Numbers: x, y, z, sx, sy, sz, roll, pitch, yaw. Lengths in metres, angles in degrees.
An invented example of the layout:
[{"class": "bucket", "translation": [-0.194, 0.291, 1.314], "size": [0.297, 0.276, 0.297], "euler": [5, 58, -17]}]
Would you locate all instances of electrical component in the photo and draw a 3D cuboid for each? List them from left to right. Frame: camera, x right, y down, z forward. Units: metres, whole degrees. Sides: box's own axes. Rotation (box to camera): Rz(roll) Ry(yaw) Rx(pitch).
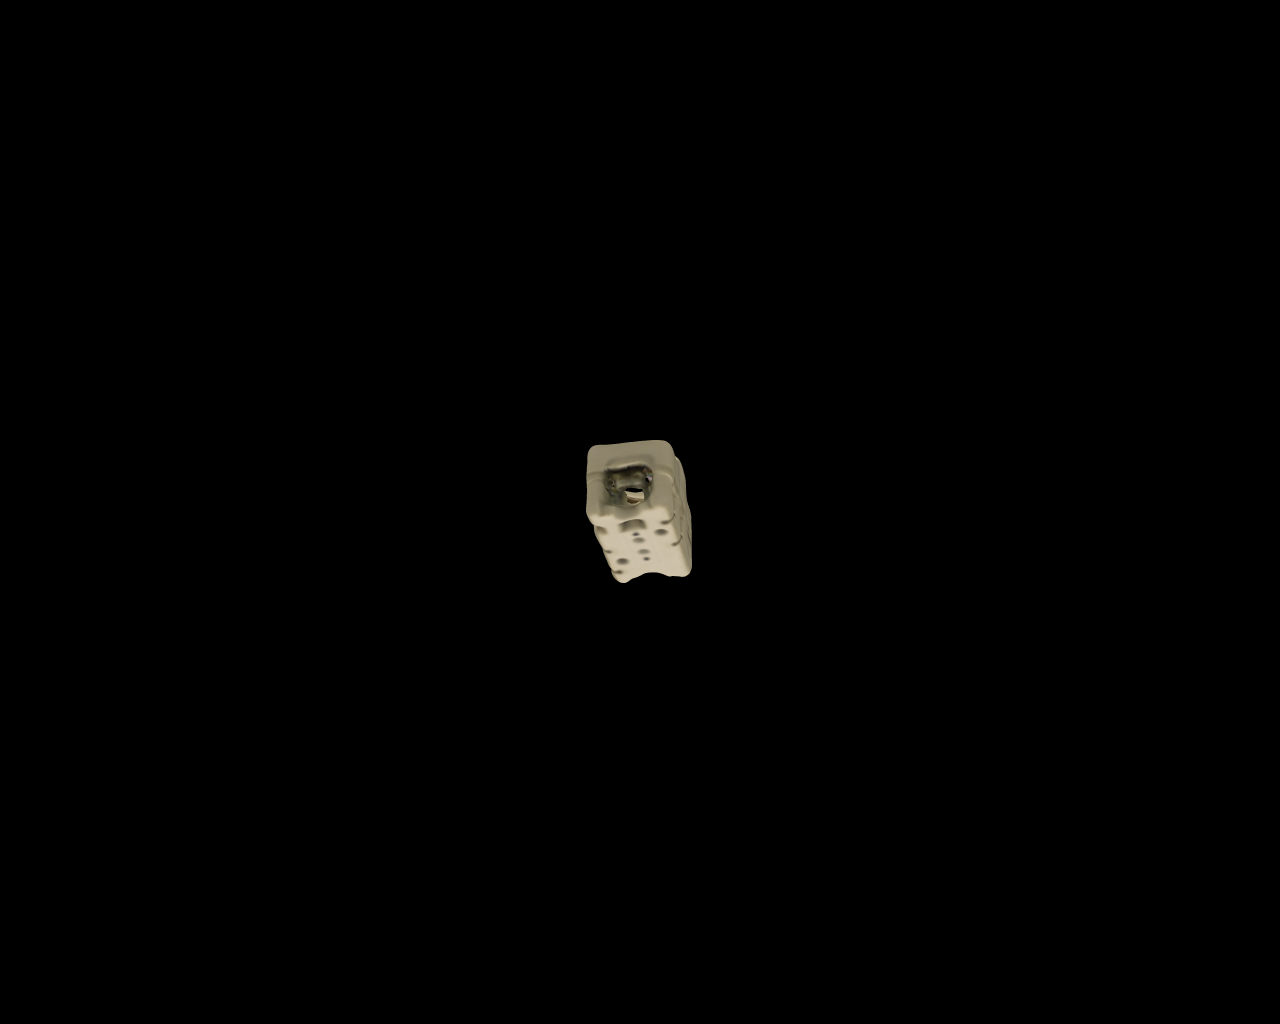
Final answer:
[{"class": "electrical component", "translation": [0.001, -0.003, 0.650], "size": [0.050, 0.056, 0.089], "euler": [-6, -32, 9]}]
